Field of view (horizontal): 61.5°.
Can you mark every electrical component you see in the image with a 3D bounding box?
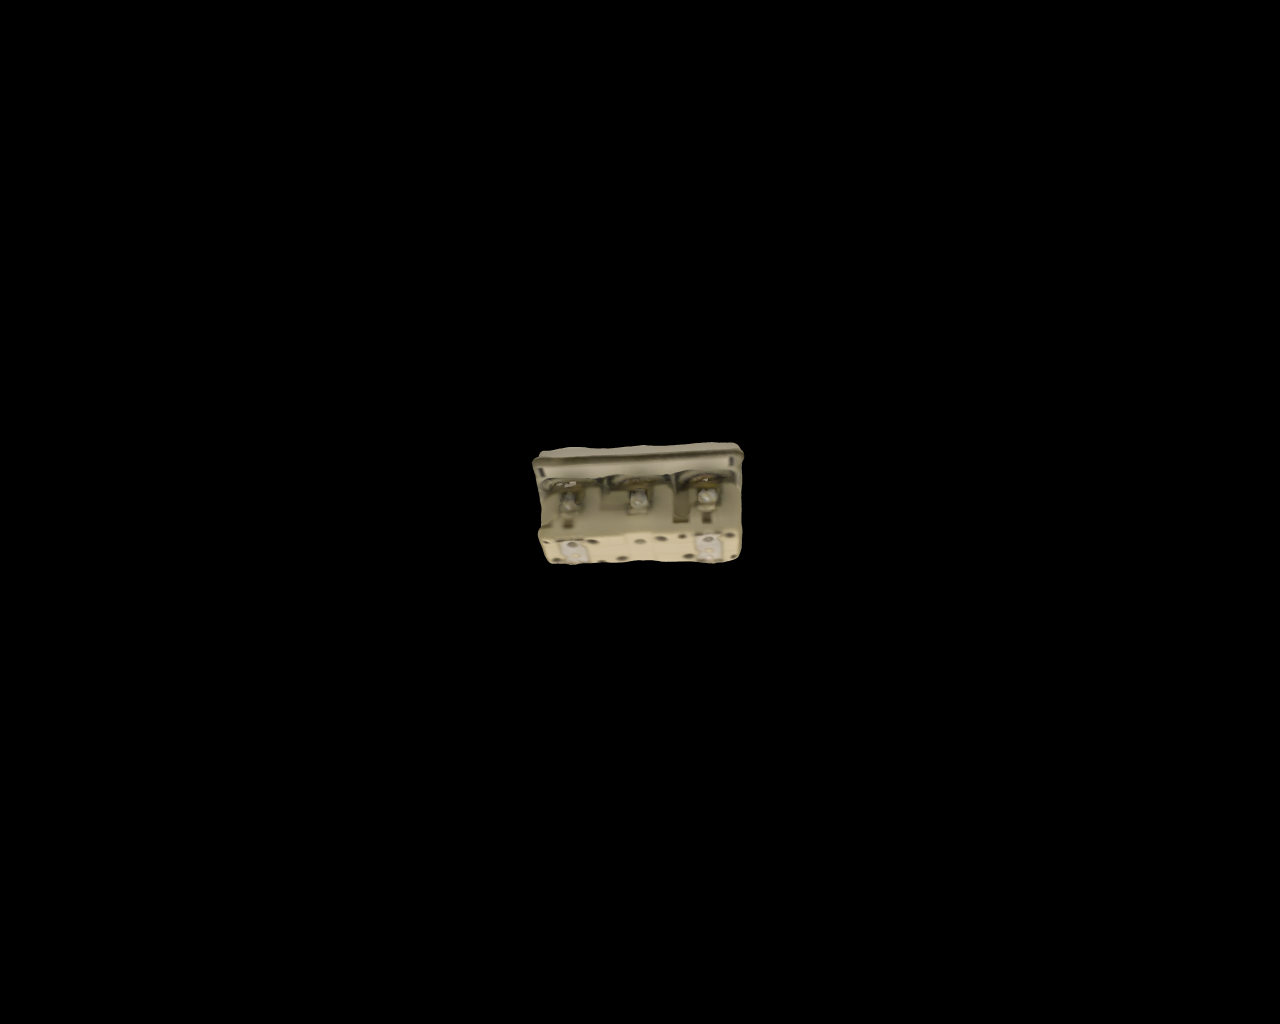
[{"bbox_3d":[0.001,-0.003,0.650,0.121,0.063,0.078,-1,-28,2],"label":"electrical component"}]
